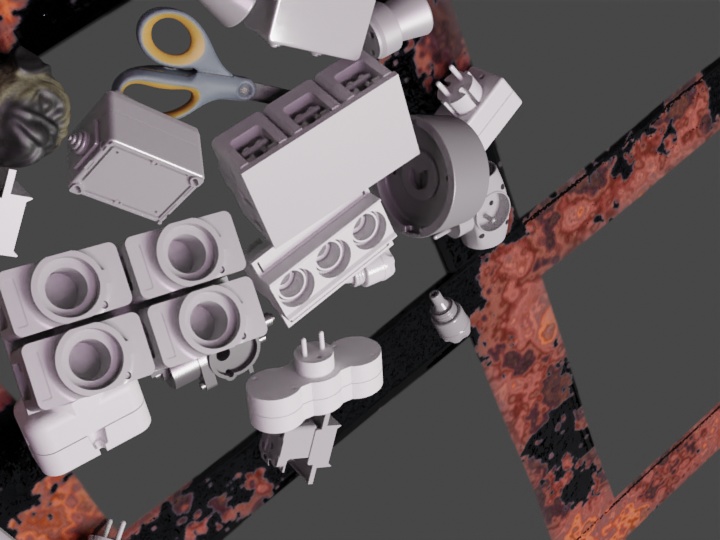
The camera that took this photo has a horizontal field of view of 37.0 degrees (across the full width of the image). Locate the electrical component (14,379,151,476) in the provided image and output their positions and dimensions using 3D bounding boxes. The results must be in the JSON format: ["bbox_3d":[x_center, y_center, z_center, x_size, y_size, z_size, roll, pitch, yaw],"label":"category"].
[{"bbox_3d":[-0.225,0.113,0.867,0.095,0.054,0.059,-27,126,-23],"label":"electrical component"}]

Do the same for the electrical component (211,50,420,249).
[{"bbox_3d":[-0.036,-0.102,0.882,0.150,0.062,0.089,-34,139,-13],"label":"electrical component"}]

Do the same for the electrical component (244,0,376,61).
[{"bbox_3d":[-0.036,-0.219,0.843,0.100,0.048,0.099,4,110,-38],"label":"electrical component"}]

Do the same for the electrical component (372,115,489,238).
[{"bbox_3d":[0.067,-0.086,0.952,0.060,0.108,0.108,-14,120,-38],"label":"electrical component"}]

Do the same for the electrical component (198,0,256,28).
[{"bbox_3d":[-0.113,-0.215,0.795,0.065,0.044,0.044,28,94,-37],"label":"electrical component"}]

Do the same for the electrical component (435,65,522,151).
[{"bbox_3d":[0.096,-0.155,0.975,0.065,0.047,0.077,-52,132,-3],"label":"electrical component"}]

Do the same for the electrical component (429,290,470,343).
[{"bbox_3d":[0.086,0.044,1.078,0.035,0.035,0.061,-42,128,-12],"label":"electrical component"}]

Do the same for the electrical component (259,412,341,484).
[{"bbox_3d":[-0.059,0.159,1.022,0.064,0.042,0.081,2,110,-36],"label":"electrical component"}]

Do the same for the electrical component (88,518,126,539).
[{"bbox_3d":[-0.225,0.255,0.937,0.047,0.066,0.076,39,58,-42],"label":"electrical component"}]

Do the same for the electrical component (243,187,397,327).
[{"bbox_3d":[-0.038,-0.020,0.933,0.121,0.063,0.078,-39,130,-15],"label":"electrical component"}]

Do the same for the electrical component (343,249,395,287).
[{"bbox_3d":[0.000,0.000,0.991,0.061,0.035,0.035,-23,124,-23],"label":"electrical component"}]

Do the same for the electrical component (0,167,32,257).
[{"bbox_3d":[-0.274,-0.041,0.761,0.064,0.042,0.081,9,106,-38],"label":"electrical component"}]

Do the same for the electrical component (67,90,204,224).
[{"bbox_3d":[-0.172,-0.087,0.793,0.096,0.061,0.062,21,133,-38],"label":"electrical component"}]

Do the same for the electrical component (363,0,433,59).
[{"bbox_3d":[0.027,-0.206,0.900,0.055,0.045,0.045,-32,128,-19],"label":"electrical component"}]

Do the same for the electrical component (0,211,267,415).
[{"bbox_3d":[-0.175,0.029,0.826,0.186,0.060,0.105,-18,90,-29],"label":"electrical component"}]

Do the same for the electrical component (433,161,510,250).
[{"bbox_3d":[0.101,-0.055,1.031,0.079,0.044,0.077,-29,127,-22],"label":"electrical component"}]

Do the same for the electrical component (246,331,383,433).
[{"bbox_3d":[-0.042,0.091,0.993,0.138,0.052,0.073,-20,123,-28],"label":"electrical component"}]
